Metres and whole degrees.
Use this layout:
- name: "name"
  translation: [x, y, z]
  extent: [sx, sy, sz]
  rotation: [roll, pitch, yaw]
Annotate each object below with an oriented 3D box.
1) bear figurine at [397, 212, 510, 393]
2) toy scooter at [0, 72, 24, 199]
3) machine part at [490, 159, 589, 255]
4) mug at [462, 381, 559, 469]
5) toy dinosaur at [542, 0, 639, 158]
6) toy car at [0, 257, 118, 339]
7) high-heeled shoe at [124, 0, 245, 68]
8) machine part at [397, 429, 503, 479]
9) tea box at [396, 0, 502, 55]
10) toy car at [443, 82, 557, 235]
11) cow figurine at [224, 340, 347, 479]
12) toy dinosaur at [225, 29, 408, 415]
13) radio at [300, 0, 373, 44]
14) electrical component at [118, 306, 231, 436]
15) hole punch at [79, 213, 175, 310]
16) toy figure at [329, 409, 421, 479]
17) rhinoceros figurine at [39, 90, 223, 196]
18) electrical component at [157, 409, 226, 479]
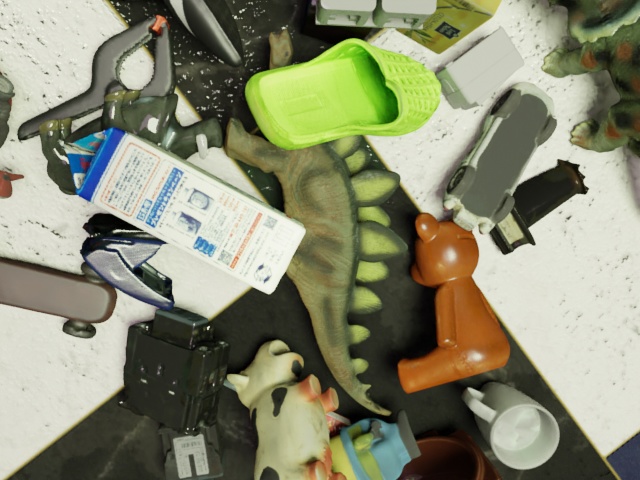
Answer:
- name: "bear figurine"
  translation: [0.149, 0.072, 0.660]
  extent: [0.132, 0.120, 0.196]
  rotation: [-33, 69, 40]
- name: "toy scooter"
  translation: [-0.373, -0.111, 0.583]
  extent: [0.135, 0.075, 0.183]
  rotation: [22, 101, 25]
- name: "machine part"
  translation: [0.273, -0.046, 0.684]
  extent: [0.139, 0.039, 0.084]
  rotation: [-37, 90, 2]
- name: "mug"
  translation: [0.226, 0.220, 0.676]
  extent: [0.109, 0.107, 0.080]
  rotation: [23, 94, -4]
- name: "toy dinosaur"
  translation: [0.365, -0.175, 0.598]
  extent: [0.131, 0.192, 0.404]
  rotation: [-34, 97, 2]
- name: "toy car"
  translation: [-0.343, 0.053, 0.633]
  extent: [0.202, 0.053, 0.089]
  rotation: [14, 92, -11]
- name: "high-heeled shoe"
  translation: [-0.191, -0.249, 0.571]
  extent: [0.145, 0.086, 0.249]
  rotation: [-36, 80, 19]
- name: "machine part"
  translation: [0.120, 0.321, 0.632]
  extent: [0.201, 0.201, 0.087]
  rotation: [-29, 96, -1]
- name: "tea box"
  translation: [0.148, -0.273, 0.577]
  extent: [0.068, 0.170, 0.098]
  rotation: [27, 96, -7]
- name: "toy car"
  translation: [0.218, -0.100, 0.650]
  extent: [0.073, 0.056, 0.201]
  rotation: [33, 80, -7]
- name: "cow figurine"
  translation: [-0.046, 0.207, 0.626]
  extent: [0.127, 0.195, 0.085]
  rotation: [-24, 138, 16]
- name: "toy dinosaur"
  translation: [-0.001, -0.002, 0.633]
  extent: [0.199, 0.105, 0.470]
  rotation: [-8, 101, -7]
- name: "radio"
  translation: [0.040, -0.332, 0.580]
  extent: [0.073, 0.131, 0.229]
  rotation: [14, 95, -7]
- name: "electrical component"
  translation: [-0.172, 0.149, 0.637]
  extent: [0.115, 0.058, 0.134]
  rotation: [12, 97, 20]
- name: "hole punch"
  translation: [-0.208, 0.019, 0.606]
  extent: [0.116, 0.142, 0.092]
  rotation: [9, 100, -18]
- name: "toy figure"
  translation: [0.032, 0.270, 0.642]
  extent: [0.180, 0.089, 0.082]
  rotation: [-23, 93, 1]
- name: "rhinoceros figurine"
  translation: [-0.202, -0.105, 0.583]
  extent: [0.190, 0.073, 0.112]
  rotation: [-18, 104, -7]
- name: "electrical component"
  translation: [-0.159, 0.278, 0.681]
  extent: [0.075, 0.048, 0.119]
  rotation: [-4, 96, -4]
